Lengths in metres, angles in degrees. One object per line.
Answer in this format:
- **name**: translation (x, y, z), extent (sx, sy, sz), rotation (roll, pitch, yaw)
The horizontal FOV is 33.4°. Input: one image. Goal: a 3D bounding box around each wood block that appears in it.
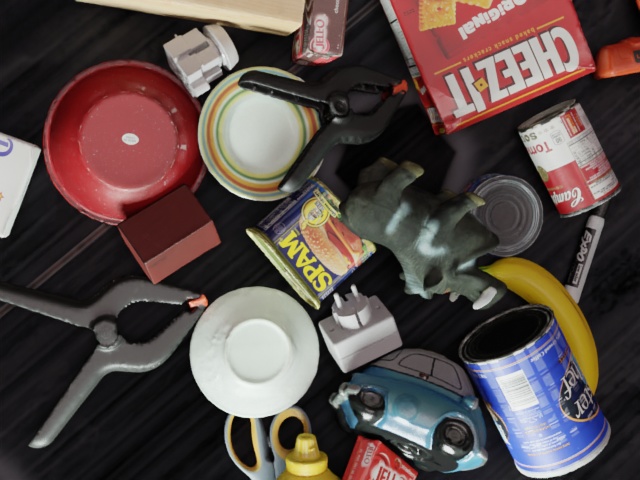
- **wood block**: translation (-0.119, -0.255, 0.993), extent (0.206, 0.090, 0.091), rotation (7, 92, -11)

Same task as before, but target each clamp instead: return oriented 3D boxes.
- **clamp**: translation (0.011, -0.114, 1.032), extent (0.171, 0.039, 0.120), rotation (-12, 93, -22)
- **clamp**: translation (-0.207, 0.100, 1.022), extent (0.209, 0.036, 0.164), rotation (-12, 91, -12)

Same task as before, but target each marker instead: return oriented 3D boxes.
- **marker**: translation (0.280, 0.007, 1.117), extent (0.020, 0.020, 0.121), rotation (19, 90, -11)

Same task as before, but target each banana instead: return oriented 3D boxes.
- **banana**: translation (0.239, 0.085, 1.105), extent (0.070, 0.037, 0.198), rotation (-36, 98, 32)

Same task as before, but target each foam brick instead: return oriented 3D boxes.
- **foam brick**: translation (-0.142, -0.006, 1.011), extent (0.078, 0.053, 0.051), rotation (-32, 68, -12)

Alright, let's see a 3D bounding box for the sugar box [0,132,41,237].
- **sugar box**: translation (-0.357, -0.075, 0.982), extent (0.176, 0.048, 0.093), rotation (20, 89, -10)

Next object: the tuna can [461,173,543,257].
- **tuna can**: translation (0.183, -0.025, 1.090), extent (0.086, 0.034, 0.086), rotation (-1, 94, -10)

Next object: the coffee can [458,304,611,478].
- **coffee can**: translation (0.214, 0.150, 1.064), extent (0.102, 0.103, 0.140), rotation (-31, 104, -7)

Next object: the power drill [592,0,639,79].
- **power drill**: translation (0.305, -0.262, 1.086), extent (0.184, 0.057, 0.187), rotation (-9, 96, -4)

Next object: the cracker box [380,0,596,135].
- **cracker box**: translation (0.152, -0.231, 1.044), extent (0.164, 0.072, 0.213), rotation (-24, 97, 0)

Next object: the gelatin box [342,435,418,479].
- **gelatin box**: translation (0.056, 0.244, 1.052), extent (0.089, 0.030, 0.073), rotation (47, 59, -45)

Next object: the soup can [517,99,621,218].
- **soup can**: translation (0.252, -0.083, 1.082), extent (0.068, 0.068, 0.102), rotation (-29, 98, -8)

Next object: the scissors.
- **scissors**: translation (-0.035, 0.253, 1.075), extent (0.096, 0.016, 0.202), rotation (-21, 97, -9)

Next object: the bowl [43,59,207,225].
- **bowl**: translation (-0.181, -0.092, 1.009), extent (0.162, 0.055, 0.162), rotation (-1, 93, -11)

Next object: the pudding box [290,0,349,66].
- **pudding box**: translation (0.001, -0.226, 1.016), extent (0.039, 0.090, 0.113), rotation (8, 91, -13)

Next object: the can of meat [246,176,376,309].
- **can of meat**: translation (-0.007, 0.001, 1.039), extent (0.084, 0.057, 0.102), rotation (-42, 112, -9)

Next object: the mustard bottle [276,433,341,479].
- **mustard bottle**: translation (-0.012, 0.284, 1.047), extent (0.096, 0.058, 0.192), rotation (-7, 100, -34)
